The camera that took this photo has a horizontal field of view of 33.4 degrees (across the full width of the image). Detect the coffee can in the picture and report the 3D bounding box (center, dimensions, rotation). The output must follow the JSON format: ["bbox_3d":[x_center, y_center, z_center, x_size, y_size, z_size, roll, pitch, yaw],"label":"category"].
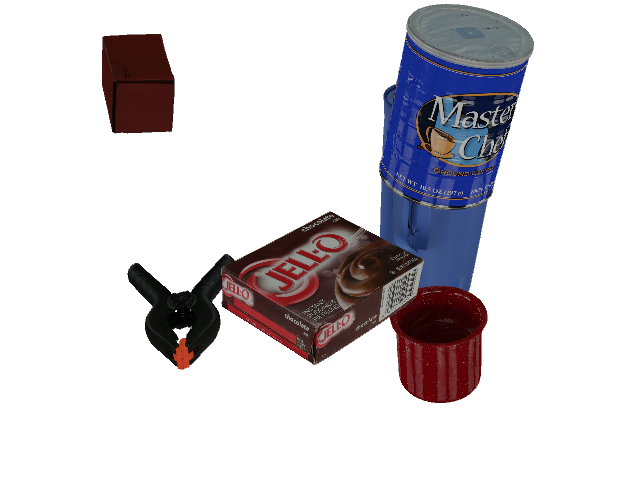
[{"bbox_3d":[0.111,-0.111,0.892,0.102,0.140,0.103,6,36,-5],"label":"coffee can"}]

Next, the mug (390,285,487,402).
[{"bbox_3d":[0.120,0.097,1.051,0.093,0.081,0.117,7,37,18],"label":"mug"}]

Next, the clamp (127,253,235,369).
[{"bbox_3d":[-0.139,0.069,1.148,0.120,0.039,0.171,-16,39,-7],"label":"clamp"}]

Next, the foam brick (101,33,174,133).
[{"bbox_3d":[-0.156,-0.134,0.908,0.053,0.051,0.078,-4,41,-16],"label":"foam brick"}]

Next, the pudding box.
[{"bbox_3d":[0.001,0.029,0.733,0.090,0.039,0.113,29,39,33],"label":"pudding box"}]

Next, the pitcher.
[{"bbox_3d":[0.123,-0.048,1.198,0.149,0.243,0.145,-6,28,-19],"label":"pitcher"}]
